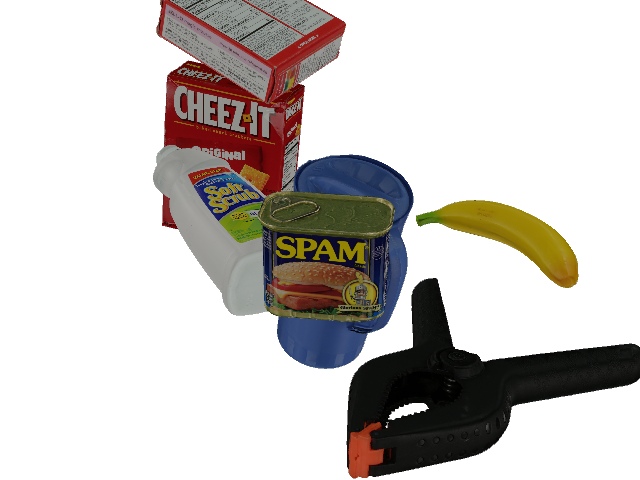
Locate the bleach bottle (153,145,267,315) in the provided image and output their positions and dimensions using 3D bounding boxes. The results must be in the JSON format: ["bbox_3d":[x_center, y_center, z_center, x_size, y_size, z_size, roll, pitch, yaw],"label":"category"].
[{"bbox_3d":[-0.100,-0.025,1.020,0.102,0.068,0.251,-10,34,-31],"label":"bleach bottle"}]

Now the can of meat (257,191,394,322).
[{"bbox_3d":[0.004,0.013,0.824,0.102,0.084,0.057,4,31,6],"label":"can of meat"}]

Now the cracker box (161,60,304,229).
[{"bbox_3d":[-0.115,-0.105,1.365,0.164,0.214,0.072,14,29,14],"label":"cracker box"}]

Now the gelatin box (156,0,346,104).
[{"bbox_3d":[-0.042,-0.127,0.642,0.089,0.030,0.073,33,45,18],"label":"gelatin box"}]

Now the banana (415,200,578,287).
[{"bbox_3d":[0.184,-0.002,1.037,0.069,0.037,0.198,-39,38,-23],"label":"banana"}]

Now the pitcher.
[{"bbox_3d":[0.023,0.037,1.225,0.145,0.243,0.149,15,39,5],"label":"pitcher"}]

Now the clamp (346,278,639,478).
[{"bbox_3d":[0.075,0.080,0.646,0.165,0.036,0.209,21,30,39],"label":"clamp"}]
